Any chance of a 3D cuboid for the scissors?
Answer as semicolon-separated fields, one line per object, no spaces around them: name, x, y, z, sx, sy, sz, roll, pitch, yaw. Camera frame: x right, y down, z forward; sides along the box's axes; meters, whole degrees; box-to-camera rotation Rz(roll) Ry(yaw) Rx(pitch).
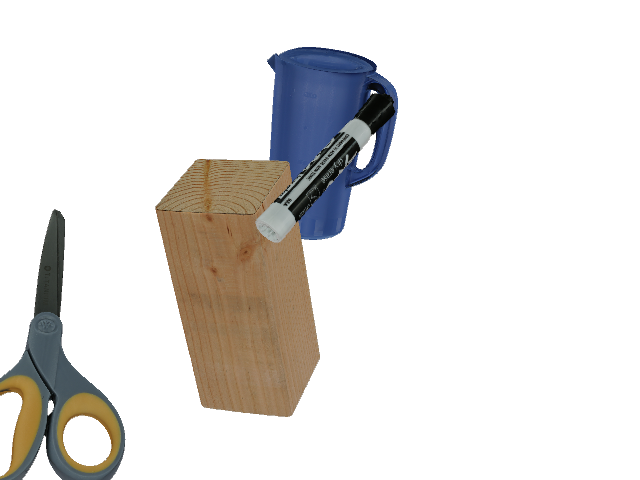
scissors;-0.145;0.065;0.627;0.096;0.201;0.016;18;-44;-4

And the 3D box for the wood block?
wood block;-0.067;0.042;0.926;0.090;0.206;0.090;3;33;20

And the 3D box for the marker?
marker;0.006;-0.046;0.636;0.121;0.020;0.020;-49;25;-24

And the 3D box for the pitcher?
pitcher;0.003;-0.126;1.414;0.144;0.243;0.149;-1;24;-20
